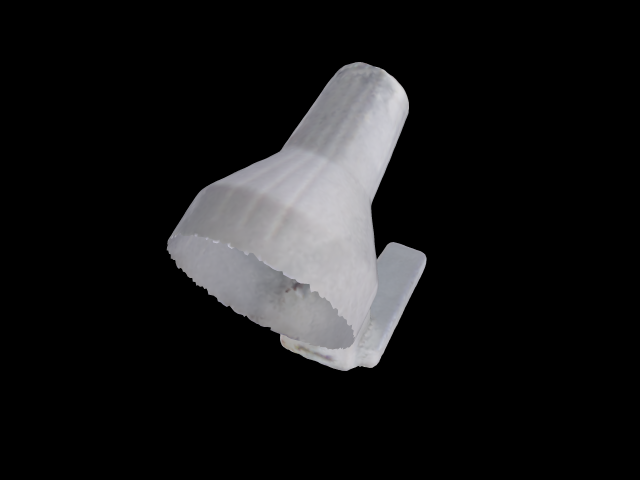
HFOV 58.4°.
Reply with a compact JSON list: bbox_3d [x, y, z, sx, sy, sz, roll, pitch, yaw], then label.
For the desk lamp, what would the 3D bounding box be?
[{"bbox_3d":[0.004,0.001,0.400,0.117,0.214,0.203,20,50,18],"label":"desk lamp"}]
